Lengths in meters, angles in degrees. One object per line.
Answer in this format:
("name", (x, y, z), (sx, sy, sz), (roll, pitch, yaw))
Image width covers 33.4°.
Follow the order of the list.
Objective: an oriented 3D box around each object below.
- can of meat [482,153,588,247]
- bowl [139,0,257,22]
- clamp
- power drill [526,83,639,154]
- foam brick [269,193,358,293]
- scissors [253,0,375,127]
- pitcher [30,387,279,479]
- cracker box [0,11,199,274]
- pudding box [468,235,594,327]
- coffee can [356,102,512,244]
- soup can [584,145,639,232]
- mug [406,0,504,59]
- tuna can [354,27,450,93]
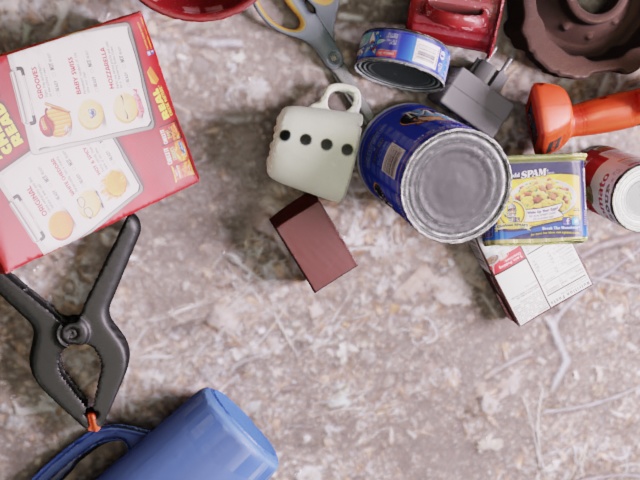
("can of meat", (0.202, -0.037, 1.011), (0.102, 0.057, 0.084), (-2, 88, 1))
("bowl", (-0.110, -0.276, 0.949), (0.162, 0.055, 0.162), (-1, 102, -7))
("clamp", (-0.227, 0.078, 1.018), (0.164, 0.036, 0.210), (-17, 101, -2))
("power drill", (0.290, -0.129, 0.984), (0.187, 0.184, 0.057), (-9, 79, 5))
("foam brick", (-0.007, 0.001, 1.027), (0.051, 0.053, 0.078), (-32, 104, 0))
("scissors", (0.019, -0.192, 1.008), (0.201, 0.016, 0.096), (41, 91, -18))
("pitcher", (-0.167, 0.251, 1.027), (0.243, 0.145, 0.149), (-44, 117, -2))
("cracker box", (-0.224, -0.087, 0.913), (0.213, 0.072, 0.164), (-30, 109, -40))
("pudding box", (0.210, 0.017, 1.070), (0.090, 0.039, 0.113), (-30, 106, -2))
("coffee can", (0.101, -0.065, 0.978), (0.102, 0.140, 0.103), (-4, 107, -13))
("soup can", (0.292, -0.050, 1.034), (0.068, 0.102, 0.068), (-2, 105, -9))
("mug", (0.123, -0.213, 0.966), (0.081, 0.117, 0.093), (11, 121, 4))
("tuna can", (0.076, -0.166, 0.984), (0.086, 0.086, 0.034), (15, 83, -11))
